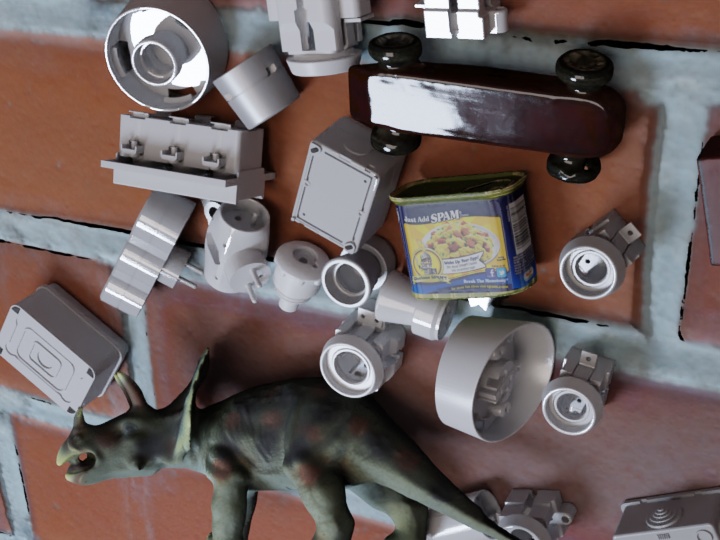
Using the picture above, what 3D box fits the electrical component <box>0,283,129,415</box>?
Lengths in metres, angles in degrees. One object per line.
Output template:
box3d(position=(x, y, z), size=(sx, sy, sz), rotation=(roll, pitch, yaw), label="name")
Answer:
box3d(position=(-0.298, 0.078, 1.079), size=(0.113, 0.057, 0.078), rotation=(39, 126, 6), label="electrical component")

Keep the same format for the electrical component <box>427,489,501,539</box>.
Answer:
box3d(position=(0.081, 0.225, 0.955), size=(0.081, 0.043, 0.043), rotation=(-24, 101, 35), label="electrical component")

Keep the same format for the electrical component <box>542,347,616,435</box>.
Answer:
box3d(position=(0.170, 0.096, 0.835), size=(0.048, 0.055, 0.066), rotation=(18, 121, 20), label="electrical component")

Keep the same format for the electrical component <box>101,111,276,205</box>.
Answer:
box3d(position=(-0.142, -0.097, 0.897), size=(0.121, 0.079, 0.063), rotation=(11, 104, 24), label="electrical component")

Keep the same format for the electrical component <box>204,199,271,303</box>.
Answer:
box3d(position=(-0.100, -0.008, 0.916), size=(0.079, 0.043, 0.077), rotation=(63, 147, 35), label="electrical component")

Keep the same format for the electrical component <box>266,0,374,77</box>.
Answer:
box3d(position=(-0.029, -0.178, 0.804), size=(0.078, 0.058, 0.057), rotation=(4, 113, 27), label="electrical component")

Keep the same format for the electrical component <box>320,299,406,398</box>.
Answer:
box3d(position=(0.002, 0.072, 0.913), size=(0.058, 0.057, 0.078), rotation=(18, 121, 20), label="electrical component")

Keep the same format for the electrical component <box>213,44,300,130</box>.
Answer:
box3d(position=(-0.080, -0.144, 0.851), size=(0.055, 0.055, 0.047), rotation=(-25, 104, 35), label="electrical component")

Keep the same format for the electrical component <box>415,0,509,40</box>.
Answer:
box3d(position=(0.070, -0.194, 0.749), size=(0.066, 0.048, 0.055), rotation=(8, 125, 26), label="electrical component")

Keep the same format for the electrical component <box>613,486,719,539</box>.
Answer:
box3d(position=(0.259, 0.228, 0.857), size=(0.100, 0.048, 0.099), rotation=(-18, 104, 34), label="electrical component")

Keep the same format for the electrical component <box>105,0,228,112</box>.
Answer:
box3d(position=(-0.158, -0.182, 0.882), size=(0.099, 0.064, 0.099), rotation=(8, 125, 12), label="electrical component")

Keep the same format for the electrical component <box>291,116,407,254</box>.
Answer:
box3d(position=(-0.008, -0.064, 0.852), size=(0.062, 0.061, 0.096), rotation=(30, 132, 13), label="electrical component")

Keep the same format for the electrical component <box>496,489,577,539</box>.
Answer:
box3d(position=(0.144, 0.217, 0.910), size=(0.066, 0.055, 0.048), rotation=(-5, 111, 30), label="electrical component")

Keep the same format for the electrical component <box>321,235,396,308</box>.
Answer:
box3d(position=(0.000, 0.000, 0.879), size=(0.045, 0.055, 0.045), rotation=(12, 119, 23), label="electrical component")

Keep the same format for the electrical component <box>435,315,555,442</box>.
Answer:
box3d(position=(0.103, 0.084, 0.842), size=(0.064, 0.099, 0.099), rotation=(12, 119, 30), label="electrical component")

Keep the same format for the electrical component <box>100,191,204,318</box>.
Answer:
box3d(position=(-0.177, -0.007, 0.974), size=(0.074, 0.052, 0.138), rotation=(28, 126, -8), label="electrical component")

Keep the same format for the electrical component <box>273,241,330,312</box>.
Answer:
box3d(position=(-0.054, 0.009, 0.921), size=(0.048, 0.048, 0.062), rotation=(31, 132, 11), label="electrical component")

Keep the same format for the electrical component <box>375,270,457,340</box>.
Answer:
box3d(position=(0.046, 0.029, 0.875), size=(0.055, 0.045, 0.045), rotation=(20, 122, 18), label="electrical component")

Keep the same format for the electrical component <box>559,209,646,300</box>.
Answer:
box3d(position=(0.173, -0.009, 0.780), size=(0.048, 0.055, 0.066), rotation=(49, 127, -2), label="electrical component")
